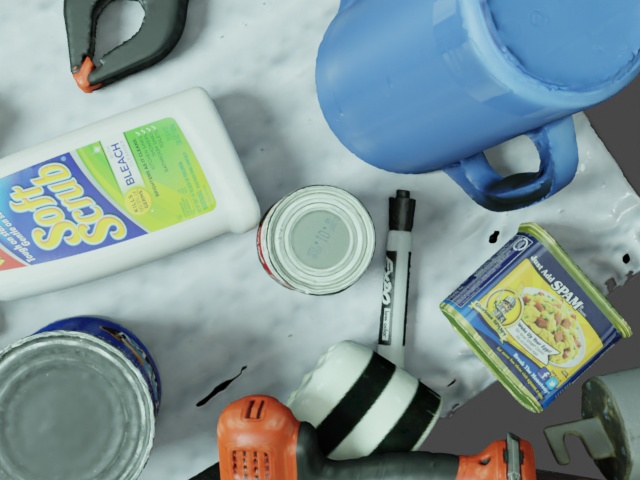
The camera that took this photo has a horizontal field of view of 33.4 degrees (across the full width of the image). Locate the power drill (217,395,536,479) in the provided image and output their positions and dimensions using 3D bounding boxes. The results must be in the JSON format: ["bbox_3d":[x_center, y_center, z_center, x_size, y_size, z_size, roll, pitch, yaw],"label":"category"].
[{"bbox_3d":[0.032,0.179,0.634,0.188,0.057,0.184,1,119,6],"label":"power drill"}]

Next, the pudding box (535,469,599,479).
[{"bbox_3d":[0.189,0.183,0.703,0.113,0.090,0.039,8,89,-6],"label":"pudding box"}]

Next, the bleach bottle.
[{"bbox_3d":[-0.170,-0.006,0.663,0.250,0.068,0.102,-24,90,-12],"label":"bleach bottle"}]

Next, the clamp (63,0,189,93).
[{"bbox_3d":[-0.121,-0.179,0.698,0.120,0.039,0.171,37,81,4],"label":"clamp"}]

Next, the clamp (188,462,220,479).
[{"bbox_3d":[-0.125,0.212,0.665,0.209,0.165,0.036,-36,70,-27],"label":"clamp"}]

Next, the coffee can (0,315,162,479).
[{"bbox_3d":[-0.148,0.100,0.639,0.102,0.140,0.103,0,89,-7],"label":"coffee can"}]

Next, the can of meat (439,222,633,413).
[{"bbox_3d":[0.142,0.053,0.717,0.084,0.057,0.102,-42,93,-4],"label":"can of meat"}]

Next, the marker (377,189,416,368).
[{"bbox_3d":[0.052,0.026,0.725,0.020,0.020,0.121,5,89,-7],"label":"marker"}]

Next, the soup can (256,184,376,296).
[{"bbox_3d":[-0.004,0.001,0.677,0.068,0.102,0.068,0,89,-6],"label":"soup can"}]

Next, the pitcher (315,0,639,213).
[{"bbox_3d":[0.094,-0.104,0.619,0.149,0.243,0.145,15,86,-13],"label":"pitcher"}]
